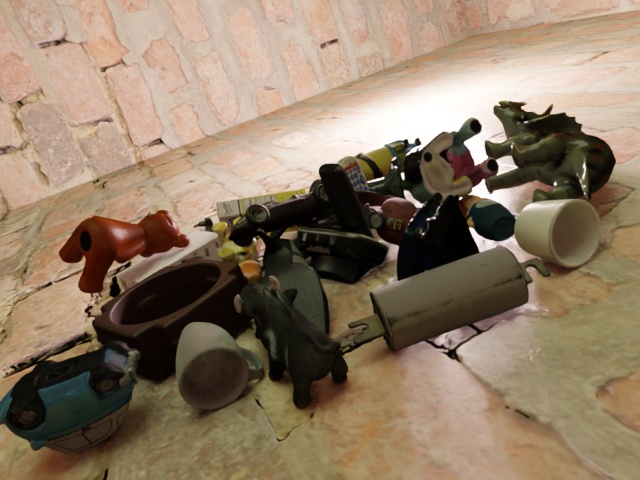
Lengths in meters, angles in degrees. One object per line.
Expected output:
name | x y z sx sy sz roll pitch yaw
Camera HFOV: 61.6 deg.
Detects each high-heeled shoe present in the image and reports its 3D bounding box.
high-heeled shoe | -0.032 0.078 0.814 0.086 0.145 0.249 -32 51 2

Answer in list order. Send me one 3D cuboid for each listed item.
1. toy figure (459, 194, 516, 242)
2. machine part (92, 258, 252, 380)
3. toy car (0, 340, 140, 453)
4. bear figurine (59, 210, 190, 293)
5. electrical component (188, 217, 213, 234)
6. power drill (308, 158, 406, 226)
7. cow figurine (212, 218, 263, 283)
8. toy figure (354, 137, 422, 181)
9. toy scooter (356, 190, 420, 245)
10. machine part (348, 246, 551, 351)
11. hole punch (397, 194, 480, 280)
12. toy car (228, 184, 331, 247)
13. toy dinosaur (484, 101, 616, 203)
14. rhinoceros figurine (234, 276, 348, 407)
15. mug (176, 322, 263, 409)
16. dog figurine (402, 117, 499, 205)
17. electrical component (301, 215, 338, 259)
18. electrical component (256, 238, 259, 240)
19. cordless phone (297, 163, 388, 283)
toy figure | 0.254 -0.040 0.844 0.064 0.057 0.155 18 13 -15
machine part | -0.217 0.112 0.813 0.201 0.087 0.201 3 29 43
toy car | -0.288 0.195 0.644 0.162 0.102 0.109 -18 19 -9
bear figurine | -0.355 0.009 0.998 0.196 0.120 0.132 -6 -43 -56
electrical component | -0.248 -0.018 1.205 0.078 0.045 0.102 -16 21 10
power drill | 0.071 -0.105 1.113 0.207 0.085 0.232 -11 24 9
cow figurine | -0.136 0.041 0.933 0.068 0.098 0.167 -17 40 -9
toy figure | 0.152 -0.177 1.220 0.180 0.082 0.089 -18 19 -4
toy scooter | 0.098 -0.043 0.902 0.135 0.075 0.184 11 12 -14
machine part | 0.150 0.068 0.634 0.243 0.079 0.079 -20 21 -2
hole punch | 0.151 0.010 0.734 0.092 0.115 0.142 -11 21 40
toy car | -0.064 -0.045 0.897 0.202 0.053 0.089 -19 -12 -34
toy dinosaur | 0.388 -0.130 0.864 0.192 0.131 0.405 -20 24 -1
rhinoceros figurine | -0.043 0.111 0.641 0.073 0.111 0.191 -29 31 -19
mug | -0.130 0.144 0.670 0.109 0.080 0.107 2 18 -27
dog figurine | 0.202 -0.119 0.945 0.191 0.108 0.219 -31 2 -13
electrical component | -0.002 -0.003 0.944 0.094 0.063 0.021 -27 23 -18
electrical component | -0.154 -0.035 1.170 0.075 0.047 0.119 -29 25 -27
cordless phone | 0.015 -0.033 0.842 0.089 0.184 0.147 -38 29 -31
